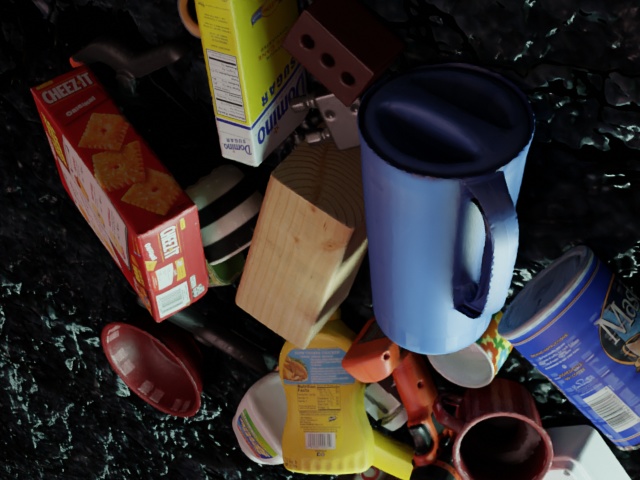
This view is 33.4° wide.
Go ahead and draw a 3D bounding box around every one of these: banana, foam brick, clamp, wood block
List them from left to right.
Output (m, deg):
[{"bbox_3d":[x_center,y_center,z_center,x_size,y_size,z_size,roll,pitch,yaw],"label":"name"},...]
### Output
[{"bbox_3d":[-0.176,-0.153,1.060,0.172,0.039,0.120,18,133,37],"label":"clamp"},{"bbox_3d":[-0.136,0.099,1.243,0.209,0.036,0.165,32,176,-20],"label":"clamp"},{"bbox_3d":[-0.007,0.001,1.019,0.090,0.090,0.206,34,143,11],"label":"wood block"},{"bbox_3d":[0.019,-0.158,0.867,0.078,0.051,0.053,42,144,-1],"label":"foam brick"},{"bbox_3d":[0.094,0.237,1.186,0.198,0.037,0.070,20,132,0],"label":"banana"}]

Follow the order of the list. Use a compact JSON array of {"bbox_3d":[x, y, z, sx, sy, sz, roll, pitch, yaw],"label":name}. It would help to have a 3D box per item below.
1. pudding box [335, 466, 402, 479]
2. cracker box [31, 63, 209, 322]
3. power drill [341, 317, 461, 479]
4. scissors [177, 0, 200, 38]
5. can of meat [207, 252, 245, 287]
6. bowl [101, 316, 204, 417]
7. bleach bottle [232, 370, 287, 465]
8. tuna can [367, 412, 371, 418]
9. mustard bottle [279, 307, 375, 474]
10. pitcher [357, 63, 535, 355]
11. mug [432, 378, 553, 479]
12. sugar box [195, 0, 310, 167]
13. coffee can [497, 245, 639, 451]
[{"bbox_3d":[0.059,0.300,1.240,0.090,0.113,0.039,21,142,25],"label":"pudding box"},{"bbox_3d":[-0.196,-0.047,1.067,0.214,0.072,0.164,51,160,27],"label":"cracker box"},{"bbox_3d":[0.089,0.176,1.048,0.057,0.184,0.187,-17,107,27],"label":"power drill"},{"bbox_3d":[-0.105,-0.247,0.919,0.096,0.016,0.201,8,131,37],"label":"scissors"},{"bbox_3d":[-0.141,0.007,1.175,0.084,0.057,0.102,-8,121,44],"label":"can of meat"},{"bbox_3d":[-0.204,0.152,1.376,0.162,0.055,0.162,24,140,22],"label":"bowl"},{"bbox_3d":[-0.059,0.232,1.288,0.102,0.068,0.251,54,160,11],"label":"bleach bottle"},{"bbox_3d":[0.019,0.184,1.226,0.086,0.033,0.086,24,140,22],"label":"tuna can"},{"bbox_3d":[0.005,0.147,1.126,0.096,0.058,0.191,-3,91,19],"label":"mustard bottle"},{"bbox_3d":[0.101,-0.008,0.875,0.145,0.149,0.243,16,140,17],"label":"pitcher"},{"bbox_3d":[0.161,0.181,1.025,0.117,0.081,0.093,23,111,-4],"label":"mug"},{"bbox_3d":[-0.054,-0.159,0.899,0.048,0.093,0.176,17,138,28],"label":"sugar box"},{"bbox_3d":[0.232,0.088,0.880,0.140,0.102,0.103,44,143,-3],"label":"coffee can"}]
